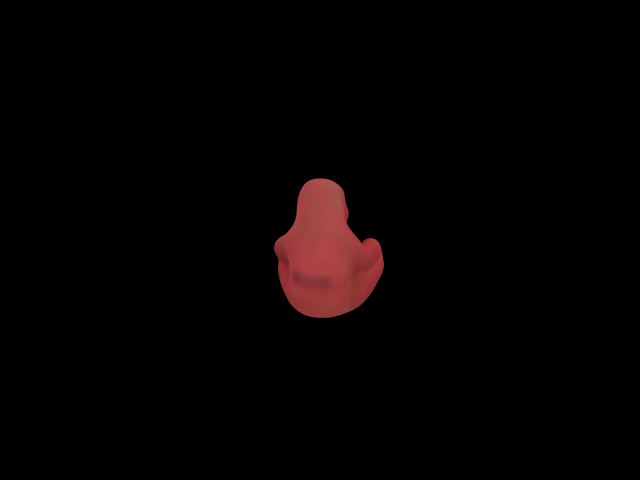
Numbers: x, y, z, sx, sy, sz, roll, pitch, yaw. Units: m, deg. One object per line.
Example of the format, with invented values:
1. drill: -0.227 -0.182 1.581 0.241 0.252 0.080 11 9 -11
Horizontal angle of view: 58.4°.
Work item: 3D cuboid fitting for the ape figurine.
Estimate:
1. ape figurine: 0.004 0.001 0.400 0.077 0.092 0.076 9 24 22
